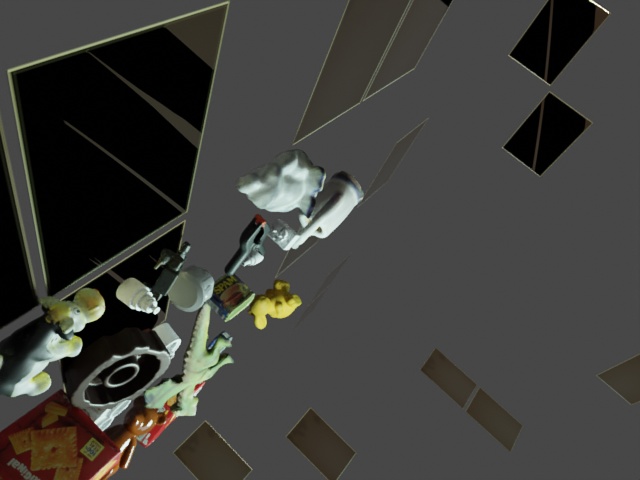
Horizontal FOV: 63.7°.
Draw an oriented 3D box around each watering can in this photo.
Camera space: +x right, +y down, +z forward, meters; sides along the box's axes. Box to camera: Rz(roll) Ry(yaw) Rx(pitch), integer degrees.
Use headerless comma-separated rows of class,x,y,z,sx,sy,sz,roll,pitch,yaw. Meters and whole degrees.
watering can,0.004,-0.071,1.402,0.226,0.104,0.345,-46,-177,-14

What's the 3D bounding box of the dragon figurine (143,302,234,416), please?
dragon figurine,-0.353,0.341,1.337,0.247,0.123,0.400,-46,153,-33

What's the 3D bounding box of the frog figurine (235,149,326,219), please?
frog figurine,-0.084,-0.106,0.944,0.159,0.125,0.135,2,151,-28
